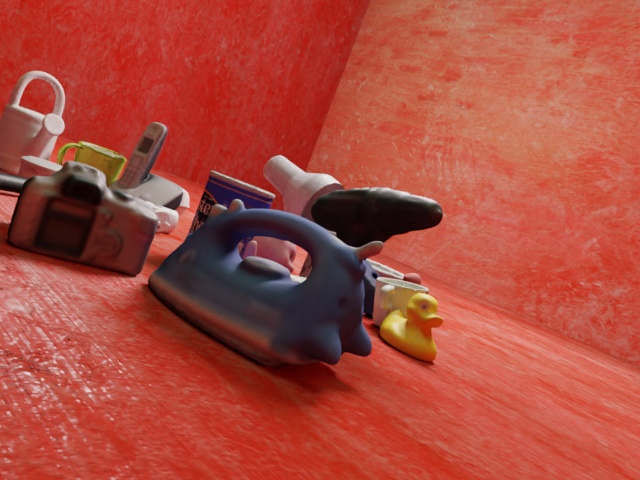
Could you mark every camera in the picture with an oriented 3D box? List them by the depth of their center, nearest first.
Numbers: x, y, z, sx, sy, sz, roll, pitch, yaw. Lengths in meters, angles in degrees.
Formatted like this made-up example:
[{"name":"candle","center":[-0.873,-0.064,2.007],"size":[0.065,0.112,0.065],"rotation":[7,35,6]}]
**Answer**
[{"name":"camera","center":[-0.271,-0.036,0.661],"size":[0.144,0.101,0.136],"rotation":[19,4,-32]}]

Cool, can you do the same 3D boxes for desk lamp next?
[{"name":"desk lamp","center":[-0.072,-0.054,1.152],"size":[0.202,0.213,0.118],"rotation":[23,4,32]}]

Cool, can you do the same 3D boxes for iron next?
[{"name":"iron","center":[-0.061,0.028,0.582],"size":[0.257,0.141,0.119],"rotation":[23,4,25]}]

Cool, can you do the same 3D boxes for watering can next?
[{"name":"watering can","center":[-0.532,-0.216,1.067],"size":[0.172,0.194,0.101],"rotation":[22,4,17]}]

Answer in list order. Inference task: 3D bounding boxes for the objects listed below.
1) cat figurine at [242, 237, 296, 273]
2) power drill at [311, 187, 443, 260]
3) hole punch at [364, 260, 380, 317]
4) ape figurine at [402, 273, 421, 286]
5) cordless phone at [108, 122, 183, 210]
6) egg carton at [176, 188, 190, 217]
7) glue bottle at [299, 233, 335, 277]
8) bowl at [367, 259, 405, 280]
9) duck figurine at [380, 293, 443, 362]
[{"name":"cat figurine","center":[-0.072,0.027,0.728],"size":[0.067,0.118,0.128],"rotation":[22,4,17]},{"name":"power drill","center":[0.053,0.022,0.799],"size":[0.076,0.208,0.228],"rotation":[18,5,-39]},{"name":"hole punch","center":[0.086,0.082,1.026],"size":[0.101,0.091,0.109],"rotation":[22,4,20]},{"name":"ape figurine","center":[0.166,0.107,1.108],"size":[0.076,0.092,0.078],"rotation":[21,4,1]},{"name":"cordless phone","center":[-0.323,-0.133,1.112],"size":[0.147,0.185,0.094],"rotation":[23,4,26]},{"name":"egg carton","center":[-0.375,-0.104,1.302],"size":[0.151,0.069,0.107],"rotation":[18,5,-39]},{"name":"glue bottle","center":[0.010,0.004,1.087],"size":[0.037,0.173,0.078],"rotation":[20,4,-15]},{"name":"bowl","center":[0.094,0.081,1.204],"size":[0.167,0.075,0.167],"rotation":[21,4,-1]},{"name":"duck figurine","center":[0.138,0.118,0.832],"size":[0.078,0.086,0.104],"rotation":[19,4,-30]}]
